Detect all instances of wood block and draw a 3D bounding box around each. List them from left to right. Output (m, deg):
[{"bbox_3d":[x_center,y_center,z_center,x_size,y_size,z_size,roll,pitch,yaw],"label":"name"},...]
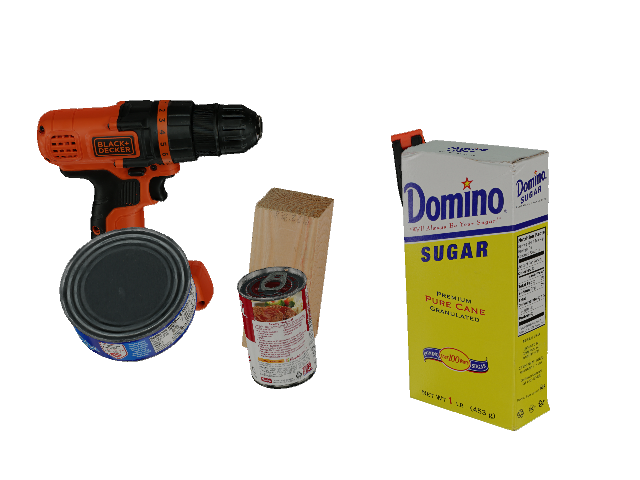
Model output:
[{"bbox_3d":[-0.045,0.044,1.457,0.090,0.206,0.090,11,22,10],"label":"wood block"}]

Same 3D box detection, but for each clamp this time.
[{"bbox_3d":[0.094,-0.006,0.910,0.039,0.171,0.120,-17,20,12],"label":"clamp"}]

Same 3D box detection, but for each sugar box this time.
[{"bbox_3d":[0.100,0.027,0.697,0.048,0.176,0.094,-20,21,-41],"label":"sugar box"}]

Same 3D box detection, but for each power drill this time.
[{"bbox_3d":[-0.136,-0.030,0.909,0.184,0.188,0.057,-1,28,3],"label":"power drill"}]

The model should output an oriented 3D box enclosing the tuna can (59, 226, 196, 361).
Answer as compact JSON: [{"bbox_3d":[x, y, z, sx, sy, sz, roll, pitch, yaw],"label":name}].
[{"bbox_3d":[-0.125,0.036,0.702,0.086,0.086,0.034,0,-32,5],"label":"tuna can"}]

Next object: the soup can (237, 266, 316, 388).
[{"bbox_3d":[-0.041,0.085,1.048,0.068,0.102,0.068,-6,25,2],"label":"soup can"}]
